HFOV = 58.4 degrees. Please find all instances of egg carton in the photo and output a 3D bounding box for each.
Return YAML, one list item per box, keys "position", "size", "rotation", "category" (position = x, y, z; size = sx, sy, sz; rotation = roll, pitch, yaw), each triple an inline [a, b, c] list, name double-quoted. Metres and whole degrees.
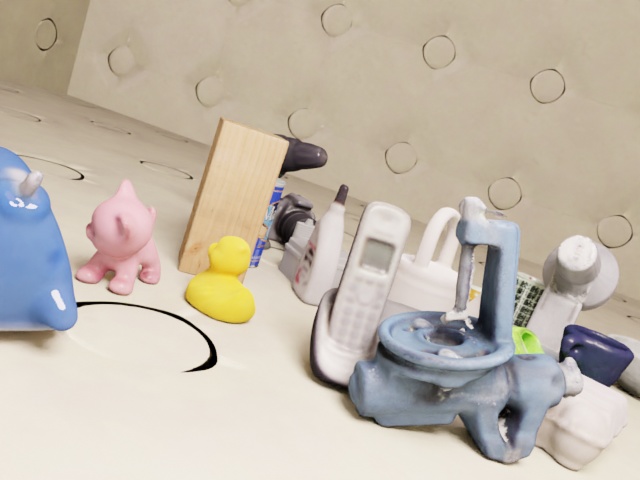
- position: [0.266, 0.185, 0.618]
  size: [0.107, 0.069, 0.151]
  rotation: [26, 12, 34]
  category: "egg carton"

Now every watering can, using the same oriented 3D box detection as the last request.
- position: [0.143, 0.055, 0.727]
  size: [0.172, 0.194, 0.101]
  rotation: [21, 10, 11]
  category: "watering can"

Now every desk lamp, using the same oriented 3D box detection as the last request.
- position: [0.394, 0.096, 0.926]
  size: [0.117, 0.213, 0.204]
  rotation: [25, 11, 30]
  category: "desk lamp"

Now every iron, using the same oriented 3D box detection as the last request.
- position: [-0.283, -0.019, 0.480]
  size: [0.119, 0.141, 0.257]
  rotation: [9, 14, -44]
  category: "iron"

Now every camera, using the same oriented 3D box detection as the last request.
- position: [-0.059, -0.036, 1.117]
  size: [0.144, 0.101, 0.136]
  rotation: [13, 11, -30]
  category: "camera"

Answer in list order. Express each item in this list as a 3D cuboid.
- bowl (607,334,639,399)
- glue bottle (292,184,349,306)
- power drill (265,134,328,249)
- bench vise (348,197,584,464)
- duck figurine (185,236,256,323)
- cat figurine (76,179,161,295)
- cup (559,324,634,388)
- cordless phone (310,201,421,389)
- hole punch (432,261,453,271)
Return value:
- position: [0.532, 0.219, 0.919]
  size: [0.167, 0.075, 0.167]
  rotation: [19, 10, -3]
  category: "bowl"
- position: [0.007, 0.003, 0.816]
  size: [0.037, 0.173, 0.078]
  rotation: [14, 11, -25]
  category: "glue bottle"
- position: [-0.106, -0.095, 1.031]
  size: [0.228, 0.208, 0.076]
  rotation: [24, 11, 29]
  category: "power drill"
- position: [0.149, 0.079, 0.530]
  size: [0.208, 0.220, 0.121]
  rotation: [14, 11, -29]
  category: "bench vise"
- position: [-0.105, 0.040, 0.658]
  size: [0.078, 0.086, 0.104]
  rotation: [11, 13, -38]
  category: "duck figurine"
- position: [-0.209, -0.007, 0.623]
  size: [0.067, 0.118, 0.128]
  rotation: [20, 10, 4]
  category: "cat figurine"
- position: [0.354, 0.173, 0.775]
  size: [0.118, 0.095, 0.091]
  rotation: [12, 12, -34]
  category: "cup"
- position: [0.077, 0.064, 0.580]
  size: [0.148, 0.185, 0.094]
  rotation: [16, 10, -15]
  category: "cordless phone"
- position: [0.191, 0.078, 0.995]
  size: [0.108, 0.091, 0.101]
  rotation: [22, 10, 15]
  category: "hole punch"
